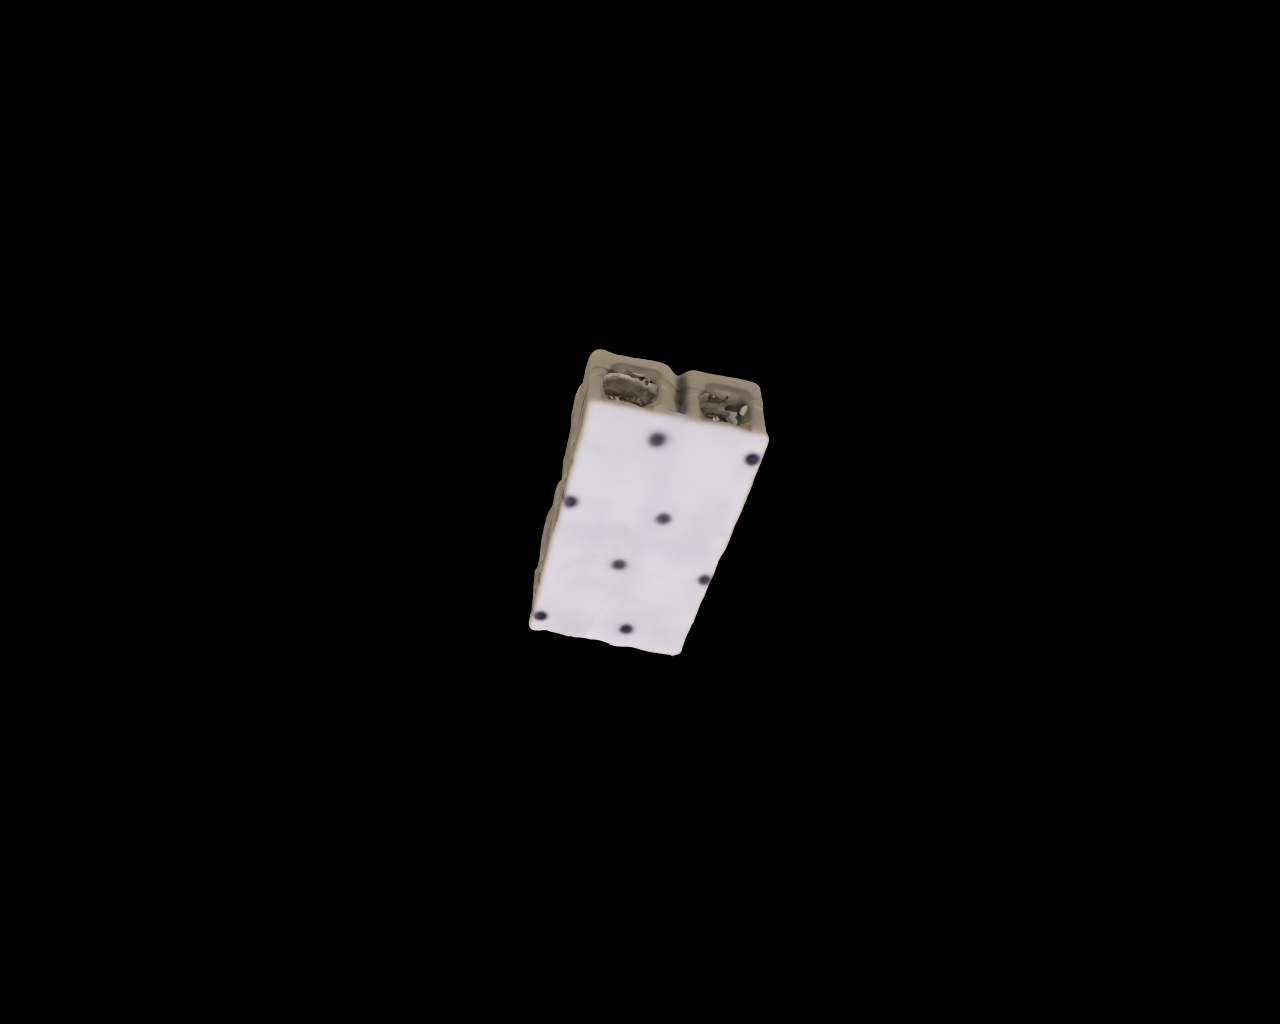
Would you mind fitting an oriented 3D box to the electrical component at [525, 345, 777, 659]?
[{"bbox_3d":[0.001,-0.003,0.650,0.105,0.186,0.060,11,40,-9],"label":"electrical component"}]
